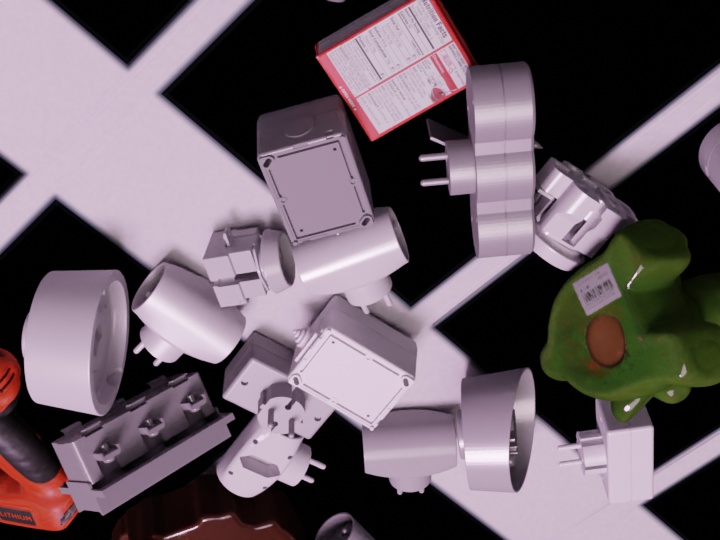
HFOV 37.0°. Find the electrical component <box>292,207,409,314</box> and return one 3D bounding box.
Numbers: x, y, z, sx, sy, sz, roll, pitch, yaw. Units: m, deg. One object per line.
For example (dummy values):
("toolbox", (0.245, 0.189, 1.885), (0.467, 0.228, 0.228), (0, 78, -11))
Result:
("electrical component", (0.000, 0.000, 0.804), (0.077, 0.043, 0.079), (-19, 122, 10))

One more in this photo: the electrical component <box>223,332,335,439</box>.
("electrical component", (-0.062, 0.103, 0.849), (0.083, 0.075, 0.047), (29, 116, -19))

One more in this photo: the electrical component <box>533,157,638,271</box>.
("electrical component", (0.151, -0.037, 0.778), (0.078, 0.058, 0.057), (29, 115, -20))

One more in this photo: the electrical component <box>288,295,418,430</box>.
("electrical component", (-0.010, 0.067, 0.841), (0.096, 0.061, 0.061), (32, 117, -12))

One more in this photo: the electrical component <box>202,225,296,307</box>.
("electrical component", (-0.080, -0.004, 0.798), (0.055, 0.048, 0.066), (-9, 123, 12))

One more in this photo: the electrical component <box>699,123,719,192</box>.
("electrical component", (0.275, -0.075, 0.763), (0.055, 0.047, 0.055), (-1, 123, -2))

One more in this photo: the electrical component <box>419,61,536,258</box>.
("electrical component", (0.076, -0.069, 0.717), (0.074, 0.052, 0.138), (-5, 124, 1))

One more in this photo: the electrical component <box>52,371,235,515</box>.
("electrical component", (-0.170, 0.130, 0.834), (0.079, 0.121, 0.063), (-11, 104, 51))

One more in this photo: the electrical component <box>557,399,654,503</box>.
("electrical component", (0.205, 0.153, 0.910), (0.076, 0.047, 0.083), (-8, 123, 3))

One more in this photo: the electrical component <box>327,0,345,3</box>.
("electrical component", (-0.016, -0.206, 0.670), (0.044, 0.044, 0.065), (20, 115, -15))

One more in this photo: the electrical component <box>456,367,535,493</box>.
("electrical component", (0.111, 0.129, 0.864), (0.064, 0.099, 0.099), (-5, 124, 8))

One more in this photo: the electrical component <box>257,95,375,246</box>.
("electrical component", (-0.029, -0.067, 0.753), (0.062, 0.061, 0.096), (-14, 131, 7))

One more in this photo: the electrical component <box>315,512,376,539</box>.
("electrical component", (0.000, 0.261, 0.975), (0.043, 0.043, 0.081), (-31, 119, 17))

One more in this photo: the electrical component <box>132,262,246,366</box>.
("electrical component", (-0.142, 0.044, 0.826), (0.077, 0.044, 0.079), (37, 115, -23))

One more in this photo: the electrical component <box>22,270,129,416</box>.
("electrical component", (-0.214, 0.051, 0.794), (0.060, 0.108, 0.108), (5, 123, 2))

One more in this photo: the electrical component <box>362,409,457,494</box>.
("electrical component", (0.042, 0.160, 0.911), (0.077, 0.043, 0.079), (-4, 123, 0))

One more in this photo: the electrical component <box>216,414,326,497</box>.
("electrical component", (-0.067, 0.157, 0.904), (0.079, 0.043, 0.077), (28, 118, -19))
